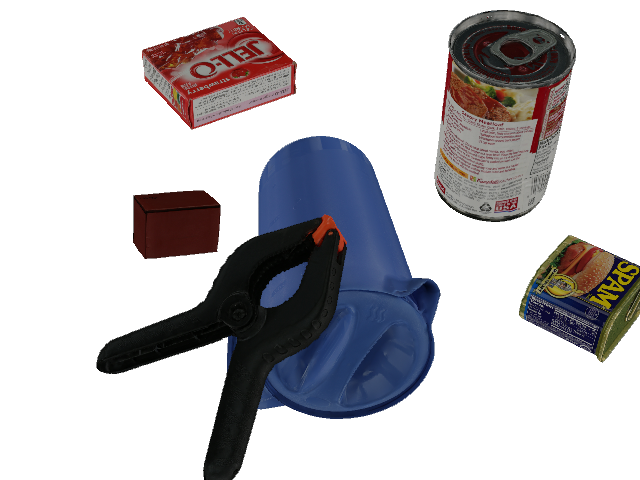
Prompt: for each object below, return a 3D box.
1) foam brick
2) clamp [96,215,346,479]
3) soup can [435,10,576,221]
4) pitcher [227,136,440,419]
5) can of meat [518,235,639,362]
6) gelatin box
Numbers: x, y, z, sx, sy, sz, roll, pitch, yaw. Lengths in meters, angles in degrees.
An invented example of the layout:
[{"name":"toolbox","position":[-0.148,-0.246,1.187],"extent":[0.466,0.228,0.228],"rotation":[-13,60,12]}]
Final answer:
[{"name":"foam brick","position":[-0.146,-0.017,1.076],"extent":[0.078,0.051,0.053],"rotation":[-6,22,-22]},{"name":"clamp","position":[-0.042,0.061,0.642],"extent":[0.171,0.120,0.039],"rotation":[-40,-23,-1]},{"name":"soup can","position":[0.102,-0.069,0.605],"extent":[0.068,0.068,0.102],"rotation":[0,-44,-1]},{"name":"pitcher","position":[-0.001,0.024,0.885],"extent":[0.149,0.145,0.243],"rotation":[2,36,-9]},{"name":"can of meat","position":[0.239,0.049,0.957],"extent":[0.084,0.057,0.101],"rotation":[27,46,27]},{"name":"gelatin box","position":[-0.072,-0.122,0.767],"extent":[0.089,0.030,0.073],"rotation":[-23,48,-24]}]
